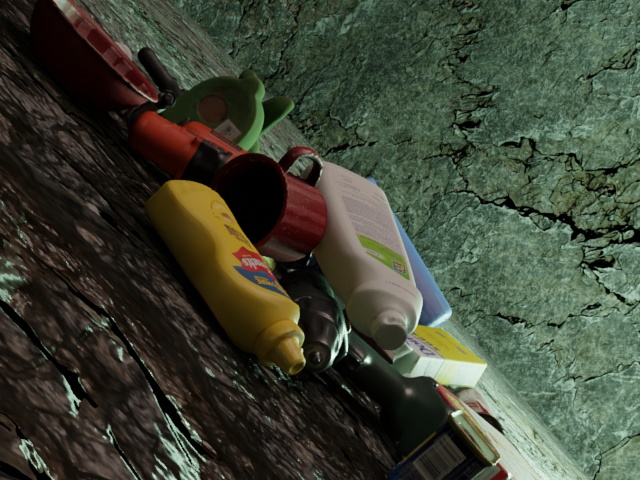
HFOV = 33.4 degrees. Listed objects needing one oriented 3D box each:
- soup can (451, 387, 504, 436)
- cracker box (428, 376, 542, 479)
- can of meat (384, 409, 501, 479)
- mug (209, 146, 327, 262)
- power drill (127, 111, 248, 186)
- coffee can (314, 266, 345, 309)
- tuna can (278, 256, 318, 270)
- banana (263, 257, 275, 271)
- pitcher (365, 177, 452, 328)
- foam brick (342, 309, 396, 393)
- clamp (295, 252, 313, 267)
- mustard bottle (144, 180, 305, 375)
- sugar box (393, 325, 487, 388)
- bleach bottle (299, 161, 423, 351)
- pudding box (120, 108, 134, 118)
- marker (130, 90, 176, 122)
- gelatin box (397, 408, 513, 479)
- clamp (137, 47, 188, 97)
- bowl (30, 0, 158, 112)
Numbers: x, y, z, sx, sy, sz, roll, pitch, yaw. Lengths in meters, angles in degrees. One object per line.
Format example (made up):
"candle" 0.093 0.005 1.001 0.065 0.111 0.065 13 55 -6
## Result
"soup can" 0.196 0.240 1.396 0.068 0.068 0.102 47 5 -12
"cracker box" 0.183 0.260 1.167 0.213 0.072 0.164 40 9 -47
"can of meat" 0.108 0.200 0.944 0.057 0.084 0.102 50 6 14
"mug" -0.040 -0.036 0.986 0.093 0.117 0.081 40 11 33
"power drill" -0.108 -0.078 1.150 0.184 0.057 0.187 32 4 -2
"coffee can" 0.043 0.058 1.295 0.102 0.103 0.140 47 6 -11
"tuna can" -0.024 -0.006 1.299 0.033 0.086 0.086 3 29 -25
"banana" -0.085 0.005 1.075 0.197 0.037 0.069 -8 83 -80
"pitcher" 0.083 0.039 1.565 0.243 0.149 0.145 56 -33 10
"foam brick" 0.037 0.114 1.138 0.078 0.053 0.051 48 6 5
"clamp" -0.008 0.001 1.190 0.164 0.036 0.210 17 8 -36
"mustard bottle" -0.068 0.035 0.873 0.192 0.058 0.096 53 10 32
"sugar box" 0.135 0.147 1.390 0.093 0.048 0.175 37 12 35
"bleach bottle" 0.036 0.017 1.011 0.102 0.068 0.251 22 24 -20
"pudding box" -0.240 -0.193 1.206 0.090 0.039 0.113 44 5 -21
"marker" -0.181 -0.143 1.153 0.020 0.020 0.121 46 -20 -16
"gelatin box" 0.131 0.219 1.041 0.089 0.073 0.030 50 5 25
"clamp" -0.205 -0.203 1.511 0.120 0.039 0.172 42 8 -39
"bowl" -0.237 -0.181 1.067 0.162 0.055 0.162 47 6 -7
